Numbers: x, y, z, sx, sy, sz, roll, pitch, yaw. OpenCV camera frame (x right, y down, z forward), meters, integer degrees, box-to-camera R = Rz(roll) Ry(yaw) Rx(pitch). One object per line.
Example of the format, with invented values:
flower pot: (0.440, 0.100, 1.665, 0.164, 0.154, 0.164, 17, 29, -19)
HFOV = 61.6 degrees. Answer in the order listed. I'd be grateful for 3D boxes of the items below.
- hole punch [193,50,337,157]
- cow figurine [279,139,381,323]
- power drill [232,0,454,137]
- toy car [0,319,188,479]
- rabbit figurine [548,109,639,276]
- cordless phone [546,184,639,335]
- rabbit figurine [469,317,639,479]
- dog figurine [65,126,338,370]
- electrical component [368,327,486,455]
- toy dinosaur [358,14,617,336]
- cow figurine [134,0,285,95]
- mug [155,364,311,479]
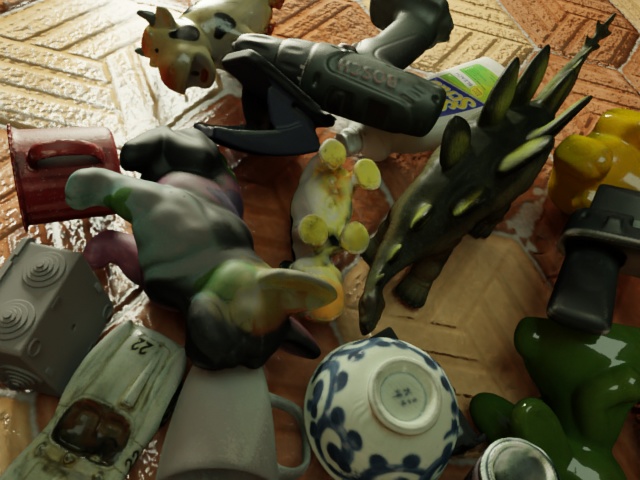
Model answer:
hole punch: (-0.060, -0.119, 0.545, 0.115, 0.142, 0.092, 31, 87, -27)
cow figurine: (-0.003, -0.001, 0.507, 0.068, 0.098, 0.167, 21, 68, -20)
power drill: (0.047, -0.218, 0.601, 0.232, 0.086, 0.207, 28, 52, 10)
toy car: (-0.166, 0.150, 0.376, 0.073, 0.056, 0.202, 26, 54, 2)
rabbit figurine: (0.336, -0.033, 0.573, 0.122, 0.162, 0.173, -28, 47, -30)
cordless phone: (0.278, 0.032, 0.465, 0.147, 0.088, 0.184, 18, 34, 25)
rabbit figurine: (0.217, 0.154, 0.445, 0.159, 0.121, 0.170, 15, 70, -12)
dog figurine: (-0.079, 0.008, 0.441, 0.219, 0.108, 0.191, 27, 42, 12)
electrical component: (0.073, 0.138, 0.454, 0.075, 0.047, 0.119, -25, 67, -27)
toy dinosaur: (0.174, -0.082, 0.536, 0.105, 0.198, 0.471, 38, 58, 7)
cow figurine: (-0.129, -0.245, 0.629, 0.127, 0.085, 0.195, 25, 57, -5)
mug: (-0.061, 0.135, 0.402, 0.110, 0.080, 0.107, 4, 45, -11)
